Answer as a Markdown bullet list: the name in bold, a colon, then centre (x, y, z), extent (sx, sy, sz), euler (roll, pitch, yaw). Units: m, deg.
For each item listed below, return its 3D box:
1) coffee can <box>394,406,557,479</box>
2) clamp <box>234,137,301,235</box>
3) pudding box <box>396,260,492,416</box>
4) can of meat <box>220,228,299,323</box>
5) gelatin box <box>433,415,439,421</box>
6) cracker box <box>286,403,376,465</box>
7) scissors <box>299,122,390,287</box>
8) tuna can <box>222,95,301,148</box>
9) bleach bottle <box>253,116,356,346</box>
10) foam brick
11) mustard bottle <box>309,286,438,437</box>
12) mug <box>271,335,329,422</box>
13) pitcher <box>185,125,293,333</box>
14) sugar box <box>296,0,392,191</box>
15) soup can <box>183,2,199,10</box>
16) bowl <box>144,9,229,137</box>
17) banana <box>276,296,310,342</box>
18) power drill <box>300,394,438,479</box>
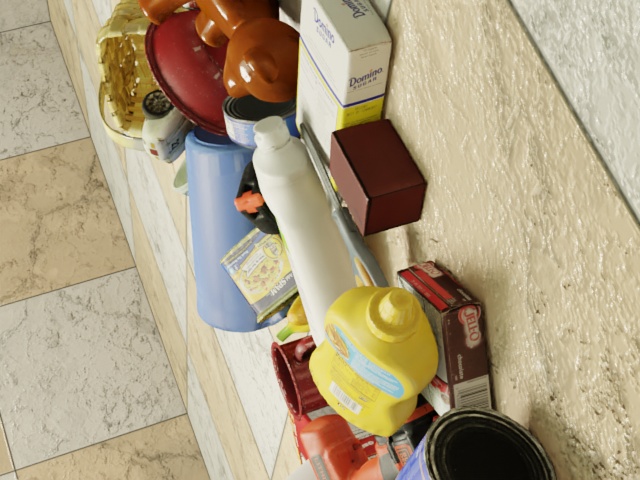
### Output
- **coffee can**: centre (0.099, 0.205, 0.795), extent (0.103, 0.102, 0.140), euler (63, 145, 34)
- **clamp**: centre (-0.038, -0.040, 1.091), extent (0.120, 0.039, 0.171), euler (66, -156, -10)
- **pudding box**: centre (0.100, 0.084, 0.858), extent (0.090, 0.039, 0.113), euler (-132, 31, -62)
- **can of meat**: centre (-0.050, 0.028, 1.177), extent (0.084, 0.102, 0.057), euler (54, -154, 6)
- **gelatin box**: centre (0.130, 0.190, 0.879), extent (0.073, 0.030, 0.089), euler (-166, 61, -71)
- **cracker box**: centre (0.038, 0.279, 1.220), extent (0.214, 0.072, 0.164), euler (-142, 37, -63)
- **scissors**: centre (0.025, -0.002, 0.932), extent (0.096, 0.016, 0.202), euler (83, 164, -58)
- **tuna can**: centre (-0.055, -0.128, 1.090), extent (0.086, 0.086, 0.034), euler (-126, 23, -52)
- **bleach bottle**: centre (-0.007, 0.001, 1.001), extent (0.103, 0.068, 0.251), euler (-122, 10, -58)
- **foam brick**: centre (0.046, -0.052, 0.879), extent (0.053, 0.051, 0.078), euler (93, 156, -54)
- **mustard bottle**: centre (0.045, 0.087, 0.840), extent (0.096, 0.058, 0.192), euler (42, 155, 14)
- **mug**: centre (-0.001, 0.139, 1.188), extent (0.117, 0.081, 0.093), euler (91, 157, -49)
- **pitcher**: centre (-0.101, -0.024, 1.281), extent (0.145, 0.149, 0.243), euler (-75, -17, -60)
- **sugar box**: centre (0.017, -0.133, 0.906), extent (0.176, 0.048, 0.093), euler (99, 148, -54)
- **soup can**: centre (-0.134, -0.318, 1.201), extent (0.069, 0.068, 0.102), euler (-128, 26, -54)
- **bowl**: centre (-0.112, -0.196, 1.173), extent (0.055, 0.161, 0.162), euler (-33, 70, 36)
- **banana**: centre (-0.011, 0.082, 1.182), extent (0.037, 0.069, 0.198), euler (41, 168, 5)
- **power drill**: centre (0.053, 0.188, 1.005), extent (0.188, 0.057, 0.184), euler (-33, 78, 57)
